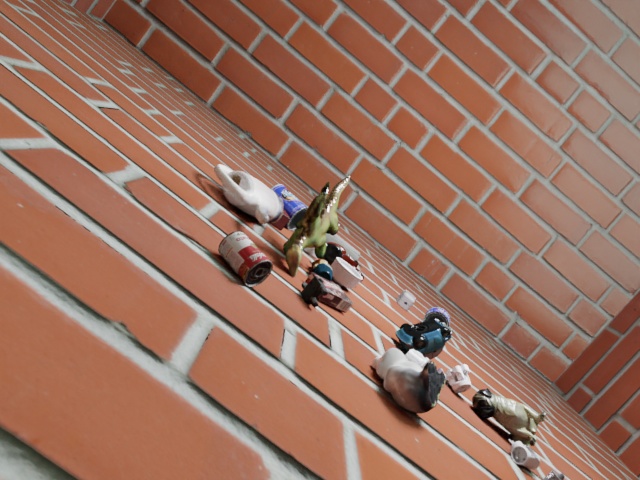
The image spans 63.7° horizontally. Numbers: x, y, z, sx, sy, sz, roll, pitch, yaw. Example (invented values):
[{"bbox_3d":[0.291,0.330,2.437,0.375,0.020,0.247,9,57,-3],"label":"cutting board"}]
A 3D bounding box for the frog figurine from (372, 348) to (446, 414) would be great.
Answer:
[{"bbox_3d":[0.173,0.297,1.096,0.159,0.123,0.137,1,-8,36],"label":"frog figurine"}]

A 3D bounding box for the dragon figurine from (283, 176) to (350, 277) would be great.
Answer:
[{"bbox_3d":[0.004,-0.072,1.431,0.122,0.417,0.238,27,-23,2],"label":"dragon figurine"}]

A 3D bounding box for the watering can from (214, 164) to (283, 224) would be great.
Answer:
[{"bbox_3d":[-0.191,-0.112,1.515,0.222,0.103,0.353,31,12,-49],"label":"watering can"}]
